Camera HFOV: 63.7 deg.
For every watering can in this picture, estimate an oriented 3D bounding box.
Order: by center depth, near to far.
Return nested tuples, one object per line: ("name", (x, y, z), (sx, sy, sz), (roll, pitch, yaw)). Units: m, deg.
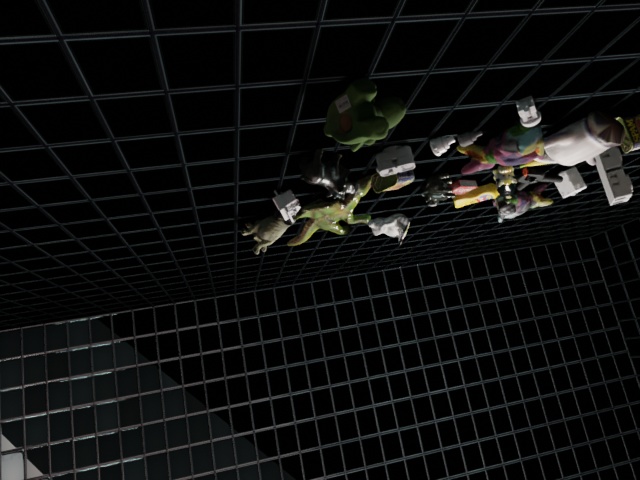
("watering can", (0.756, -0.273, 1.465), (0.348, 0.105, 0.221), (-2, 164, -31))

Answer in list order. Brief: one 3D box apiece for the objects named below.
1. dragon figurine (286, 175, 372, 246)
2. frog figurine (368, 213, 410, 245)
("dragon figurine", (0.005, -0.082, 1.623), (0.407, 0.124, 0.241), (-30, 156, 20))
("frog figurine", (0.271, -0.062, 2.056), (0.160, 0.123, 0.137), (24, 177, 7))
